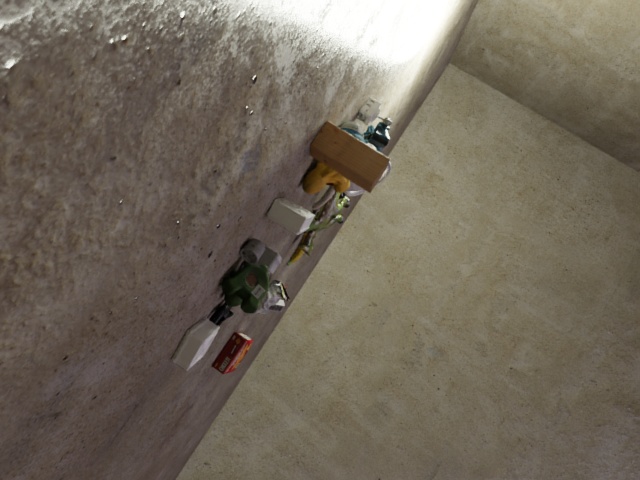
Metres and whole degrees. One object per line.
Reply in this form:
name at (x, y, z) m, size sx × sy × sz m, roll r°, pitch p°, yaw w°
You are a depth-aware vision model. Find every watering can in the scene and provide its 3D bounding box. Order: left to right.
watering can at (0.112, -0.244, 1.965) m, size 0.348 × 0.106 × 0.219 m, roll -24°, pitch 138°, yaw -6°

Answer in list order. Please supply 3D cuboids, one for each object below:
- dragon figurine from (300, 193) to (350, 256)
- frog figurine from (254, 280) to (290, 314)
dragon figurine at (0.006, -0.107, 2.117) m, size 0.247 × 0.123 × 0.401 m, roll -37°, pitch 152°, yaw -49°
frog figurine at (-0.220, 0.240, 2.151) m, size 0.159 × 0.122 × 0.138 m, roll -21°, pitch -176°, yaw 2°
